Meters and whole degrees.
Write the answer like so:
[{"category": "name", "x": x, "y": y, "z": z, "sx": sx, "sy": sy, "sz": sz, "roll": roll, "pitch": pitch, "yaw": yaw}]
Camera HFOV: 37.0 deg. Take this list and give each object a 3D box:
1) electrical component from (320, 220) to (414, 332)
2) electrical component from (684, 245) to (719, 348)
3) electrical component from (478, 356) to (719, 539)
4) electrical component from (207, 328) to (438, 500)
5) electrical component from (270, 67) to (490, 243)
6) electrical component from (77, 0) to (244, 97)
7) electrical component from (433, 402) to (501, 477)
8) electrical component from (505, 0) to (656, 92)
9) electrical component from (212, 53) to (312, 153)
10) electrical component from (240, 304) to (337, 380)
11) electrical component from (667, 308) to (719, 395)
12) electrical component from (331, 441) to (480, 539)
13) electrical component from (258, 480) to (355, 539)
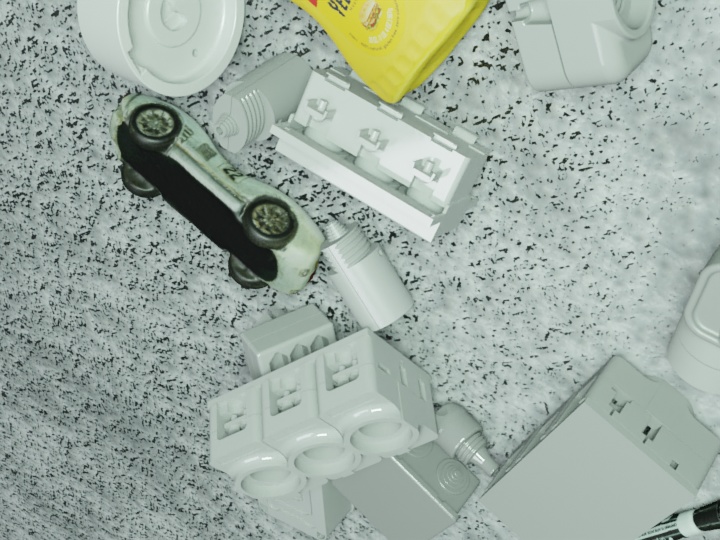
[{"category": "electrical component", "x": 0.000, "y": 0.000, "z": 0.778, "sx": 0.043, "sy": 0.043, "sz": 0.081, "roll": -19, "pitch": 107, "yaw": 46}, {"category": "electrical component", "x": 0.234, "y": 0.018, "z": 0.584, "sx": 0.095, "sy": 0.059, "sz": 0.053, "roll": 28, "pitch": 135, "yaw": 20}, {"category": "electrical component", "x": 0.161, "y": 0.136, "z": 0.734, "sx": 0.089, "sy": 0.062, "sz": 0.150, "roll": 41, "pitch": 138, "yaw": 7}, {"category": "electrical component", "x": -0.029, "y": 0.115, "z": 0.806, "sx": 0.150, "sy": 0.061, "sz": 0.089, "roll": -26, "pitch": 138, "yaw": 24}, {"category": "electrical component", "x": 0.016, "y": -0.078, "z": 0.688, "sx": 0.121, "sy": 0.079, "sz": 0.063, "roll": 32, "pitch": 115, "yaw": 17}, {"category": "electrical component", "x": -0.136, "y": -0.174, "z": 0.713, "sx": 0.060, "sy": 0.108, "sz": 0.108, "roll": 19, "pitch": 132, "yaw": 36}, {"category": "electrical component", "x": 0.081, "y": 0.130, "z": 0.811, "sx": 0.061, "sy": 0.035, "sz": 0.035, "roll": 44, "pitch": 140, "yaw": 23}, {"category": "electrical component", "x": 0.115, "y": -0.145, "z": 0.561, "sx": 0.059, "sy": 0.054, "sz": 0.095, "roll": 1, "pitch": 121, "yaw": 40}, {"category": "electrical component", "x": -0.069, "y": -0.110, "z": 0.721, "sx": 0.043, "sy": 0.081, "sz": 0.043, "roll": 22, "pitch": 133, "yaw": 26}, {"category": "electrical component", "x": -0.062, "y": 0.057, "z": 0.864, "sx": 0.077, "sy": 0.066, "sz": 0.047, "roll": 42, "pitch": 149, "yaw": 53}, {"category": "electrical component", "x": 0.244, "y": 0.073, "z": 0.623, "sx": 0.138, "sy": 0.052, "sz": 0.073, "roll": 28, "pitch": 135, "yaw": 20}, {"category": "electrical component", "x": 0.038, "y": 0.172, "z": 0.875, "sx": 0.100, "sy": 0.048, "sz": 0.099, "roll": 44, "pitch": 139, "yaw": 3}, {"category": "electrical component", "x": -0.046, "y": 0.168, "z": 0.935, "sx": 0.078, "sy": 0.057, "sz": 0.113, "roll": 20, "pitch": 132, "yaw": 28}]
